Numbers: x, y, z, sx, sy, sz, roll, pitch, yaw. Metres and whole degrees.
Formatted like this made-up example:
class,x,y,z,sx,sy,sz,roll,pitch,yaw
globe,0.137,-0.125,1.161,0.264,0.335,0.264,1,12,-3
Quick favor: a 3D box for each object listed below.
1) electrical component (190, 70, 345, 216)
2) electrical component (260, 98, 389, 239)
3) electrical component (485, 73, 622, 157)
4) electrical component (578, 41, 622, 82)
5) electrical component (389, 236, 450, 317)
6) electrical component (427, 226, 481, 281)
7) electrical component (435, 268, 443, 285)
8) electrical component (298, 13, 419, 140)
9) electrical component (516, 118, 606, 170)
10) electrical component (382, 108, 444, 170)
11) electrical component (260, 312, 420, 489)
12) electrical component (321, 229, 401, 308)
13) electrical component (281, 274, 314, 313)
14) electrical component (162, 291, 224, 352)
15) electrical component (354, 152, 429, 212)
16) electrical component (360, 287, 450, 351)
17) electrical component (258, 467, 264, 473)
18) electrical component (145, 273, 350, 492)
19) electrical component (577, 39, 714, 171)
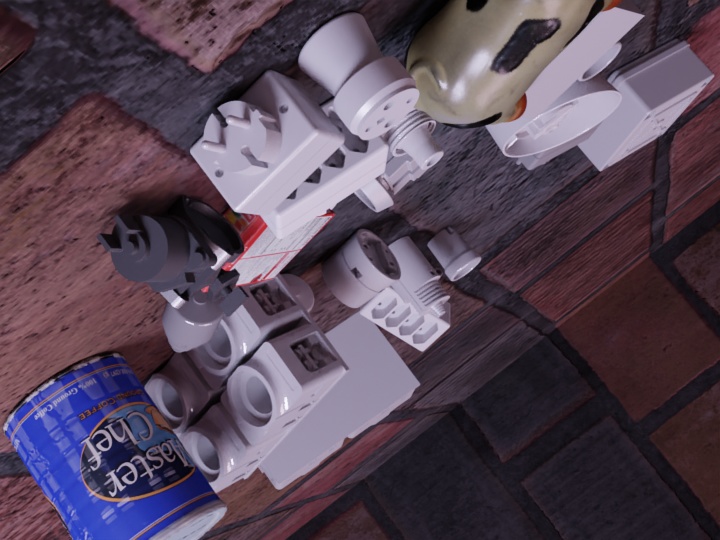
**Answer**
class,x,y,z,sx,sy,sz,roll,pitch,yaw
electrical component,-0.058,-0.069,0.576,0.066,0.047,0.077,-42,165,17
electrical component,-0.030,-0.058,0.680,0.083,0.047,0.075,-34,165,-13
electrical component,0.148,-0.129,0.854,0.099,0.064,0.099,-35,166,-10
electrical component,0.164,-0.170,0.798,0.040,0.046,0.040,-35,166,-10
electrical component,0.055,0.012,1.046,0.043,0.081,0.043,-35,166,-10
electrical component,0.098,-0.018,1.129,0.040,0.046,0.040,-35,166,-10
electrical component,0.075,0.019,1.219,0.035,0.035,0.061,-26,160,-40
electrical component,0.000,-0.105,0.585,0.045,0.055,0.045,-35,166,-10
electrical component,0.163,-0.119,0.957,0.083,0.047,0.075,-28,164,-32
electrical component,0.028,-0.092,0.680,0.043,0.062,0.043,-35,166,-10
electrical component,-0.043,0.143,1.180,0.186,0.105,0.060,-33,166,-16
electrical component,0.000,0.000,0.932,0.047,0.055,0.055,-39,167,23
electrical component,-0.070,0.036,0.904,0.040,0.040,0.078,-24,161,-43
electrical component,-0.122,0.037,0.773,0.040,0.040,0.078,-28,163,-34
electrical component,0.018,-0.074,0.753,0.055,0.048,0.066,-44,167,-4
electrical component,0.048,0.028,1.119,0.047,0.083,0.075,-46,-158,32
electrical component,-0.074,0.163,1.260,0.150,0.061,0.089,-35,166,-10
electrical component,-0.104,0.097,0.881,0.060,0.105,0.186,-22,160,-46
electrical component,0.283,-0.166,1.085,0.109,0.056,0.108,-30,164,-29
